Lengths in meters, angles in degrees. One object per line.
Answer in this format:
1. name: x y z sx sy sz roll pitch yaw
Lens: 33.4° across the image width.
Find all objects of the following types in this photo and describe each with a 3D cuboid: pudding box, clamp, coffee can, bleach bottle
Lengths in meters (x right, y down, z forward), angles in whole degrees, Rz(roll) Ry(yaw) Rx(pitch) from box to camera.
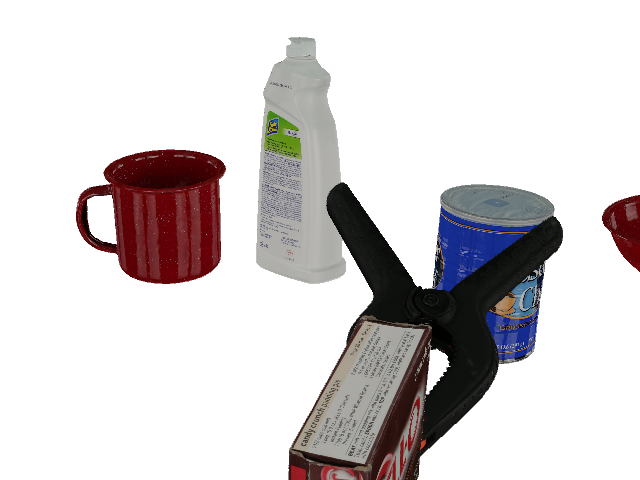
1. pudding box: 0.018 0.099 0.472 0.039 0.090 0.113 10 29 13
2. clamp: 0.060 0.044 0.691 0.165 0.209 0.036 14 -40 11
3. coffee can: 0.156 0.029 0.991 0.103 0.140 0.103 3 20 -1
4. bleach bottle: -0.018 -0.087 1.135 0.103 0.251 0.067 16 22 37

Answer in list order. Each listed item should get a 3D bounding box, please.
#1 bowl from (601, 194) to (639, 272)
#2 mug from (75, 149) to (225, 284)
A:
1. bowl: 0.373 0.002 1.102 0.162 0.055 0.162 -3 23 1
2. mug: -0.131 -0.017 0.833 0.117 0.081 0.093 -3 24 -8
